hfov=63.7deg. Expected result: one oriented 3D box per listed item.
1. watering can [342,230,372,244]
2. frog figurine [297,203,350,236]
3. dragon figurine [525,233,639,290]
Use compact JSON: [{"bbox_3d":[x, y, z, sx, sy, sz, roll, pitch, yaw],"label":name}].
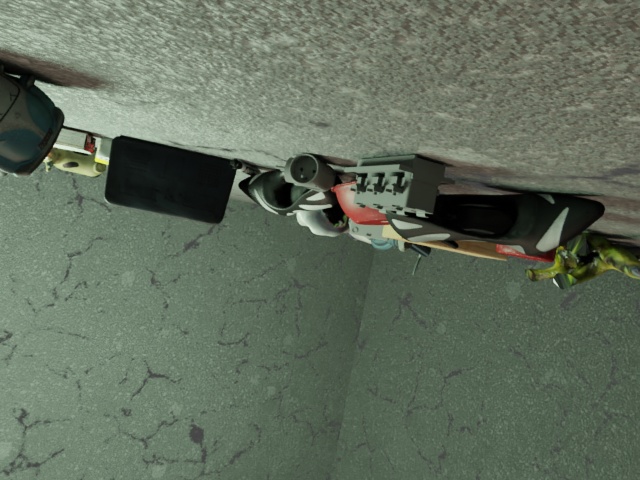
[{"bbox_3d":[0.147,-0.038,1.542,0.347,0.104,0.225,4,-176,-29],"label":"watering can"},{"bbox_3d":[0.004,-0.064,1.274,0.138,0.123,0.158,-10,177,-26],"label":"frog figurine"},{"bbox_3d":[0.587,0.028,1.053,0.243,0.121,0.412,-8,-170,-23],"label":"dragon figurine"}]
